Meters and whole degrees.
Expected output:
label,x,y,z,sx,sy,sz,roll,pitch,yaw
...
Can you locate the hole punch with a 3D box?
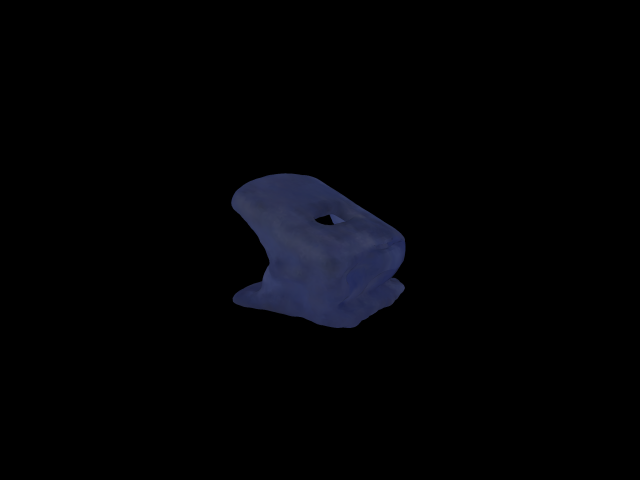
label,x,y,z,sx,sy,sz,roll,pitch,yaw
hole punch,0.004,0.001,0.400,0.100,0.091,0.109,8,15,31
